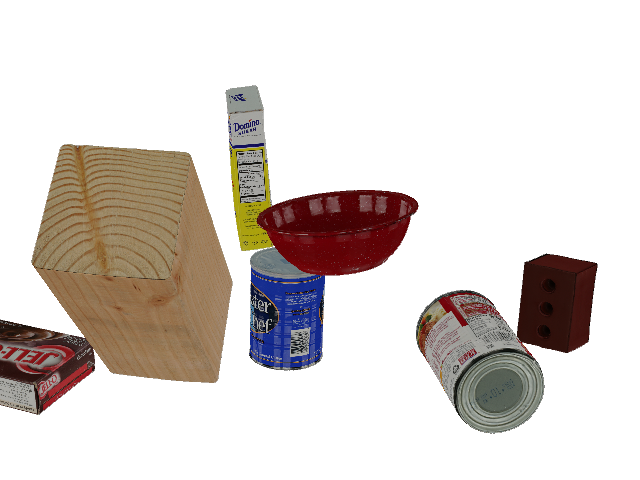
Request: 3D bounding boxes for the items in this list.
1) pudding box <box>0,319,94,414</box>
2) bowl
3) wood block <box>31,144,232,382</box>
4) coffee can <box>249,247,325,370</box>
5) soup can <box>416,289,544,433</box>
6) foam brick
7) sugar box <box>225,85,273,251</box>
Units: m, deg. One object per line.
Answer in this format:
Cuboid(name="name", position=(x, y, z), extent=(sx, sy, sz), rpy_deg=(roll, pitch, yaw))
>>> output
Cuboid(name="pudding box", position=(-0.281, 0.116, 0.990), extent=(0.114, 0.039, 0.089), rpy_deg=(7, 22, 22))
Cuboid(name="bowl", position=(0.019, -0.005, 1.062), extent=(0.162, 0.055, 0.162), rpy_deg=(-6, 16, 2))
Cuboid(name="wood block", position=(-0.124, 0.025, 0.760), extent=(0.090, 0.091, 0.206), rpy_deg=(5, -25, 6))
Cuboid(name="coffee can", position=(-0.045, 0.091, 1.450), extent=(0.103, 0.140, 0.103), rpy_deg=(2, 20, -1))
Cuboid(name="soup can", position=(0.116, 0.087, 0.788), extent=(0.068, 0.068, 0.102), rpy_deg=(0, 21, -11))
Cuboid(name="foam brick", position=(0.216, 0.057, 0.977), extent=(0.053, 0.078, 0.051), rpy_deg=(12, 17, 34))
Cuboid(name="sugar box", position=(-0.085, -0.086, 1.270), extent=(0.048, 0.176, 0.093), rpy_deg=(-8, 26, -4))
